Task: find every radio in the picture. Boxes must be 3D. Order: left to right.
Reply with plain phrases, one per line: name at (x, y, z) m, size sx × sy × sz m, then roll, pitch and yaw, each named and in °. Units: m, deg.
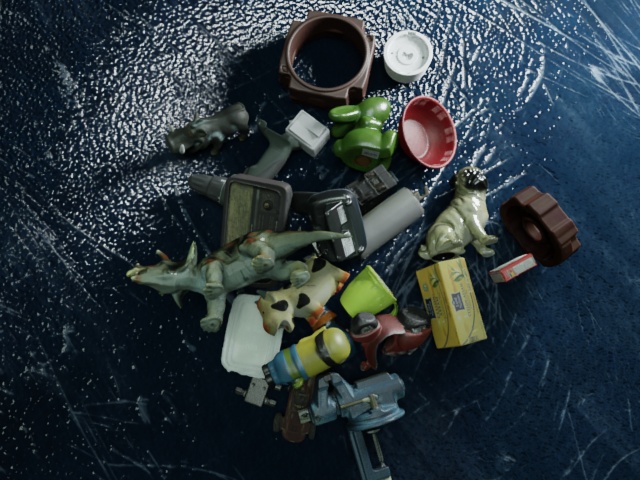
radio at (-0.134, -0.016, 1.125) m, size 0.131 × 0.073 × 0.229 m, roll 8°, pitch 105°, yaw 4°

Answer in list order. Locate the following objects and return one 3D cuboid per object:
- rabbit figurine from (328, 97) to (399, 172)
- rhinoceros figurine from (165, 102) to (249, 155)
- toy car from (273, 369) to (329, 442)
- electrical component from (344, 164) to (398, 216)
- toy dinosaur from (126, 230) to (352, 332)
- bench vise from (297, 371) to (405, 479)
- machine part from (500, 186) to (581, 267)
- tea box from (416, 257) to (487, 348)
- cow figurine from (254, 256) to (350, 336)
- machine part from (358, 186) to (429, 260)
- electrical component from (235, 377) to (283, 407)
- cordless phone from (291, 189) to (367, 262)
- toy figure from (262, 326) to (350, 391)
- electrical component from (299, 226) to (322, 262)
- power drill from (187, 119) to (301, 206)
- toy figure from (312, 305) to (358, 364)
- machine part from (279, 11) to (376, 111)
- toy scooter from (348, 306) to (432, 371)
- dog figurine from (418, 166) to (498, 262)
rabbit figurine at (0.099, -0.241, 1.188) m, size 0.159 × 0.121 × 0.170 m, roll 10°, pitch 63°, yaw 10°
rhinoceros figurine at (-0.246, -0.239, 1.190) m, size 0.190 × 0.112 × 0.073 m, roll -24°, pitch 82°, yaw -9°
toy car at (-0.036, 0.315, 1.114) m, size 0.089 × 0.053 × 0.202 m, roll 13°, pitch 82°, yaw 8°
electrical component at (0.100, -0.099, 1.136) m, size 0.134 × 0.115 × 0.058 m, roll -31°, pitch 82°, yaw -23°
toy dinosaur at (-0.149, 0.042, 1.034) m, size 0.405 × 0.131 × 0.192 m, roll -21°, pitch 38°, yaw -8°
bench vise at (0.077, 0.369, 1.052) m, size 0.224 × 0.129 × 0.240 m, roll -14°, pitch 82°, yaw -20°
machine part at (0.445, -0.027, 1.089) m, size 0.056 × 0.179 × 0.179 m, roll -33°, pitch 80°, yaw -5°
tea box at (0.266, 0.130, 1.098) m, size 0.068 × 0.098 × 0.169 m, roll -11°, pitch 78°, yaw -22°
cow figurine at (-0.045, 0.111, 1.080) m, size 0.127 × 0.085 × 0.195 m, roll 36°, pitch 62°, yaw 10°
machine part at (0.135, -0.036, 1.152) m, size 0.243 × 0.079 × 0.079 m, roll -36°, pitch 80°, yaw -4°
electrical component at (-0.130, 0.315, 1.133) m, size 0.094 × 0.021 × 0.063 m, roll 17°, pitch 81°, yaw 7°
cordless phone at (0.002, -0.033, 1.107) m, size 0.089 × 0.184 × 0.146 m, roll -30°, pitch 115°, yaw -32°
toy figure at (-0.025, 0.235, 1.052) m, size 0.180 × 0.089 × 0.082 m, roll -23°, pitch 95°, yaw -2°
electrical component at (-0.001, -0.003, 1.169) m, size 0.102 × 0.045 × 0.078 m, roll -22°, pitch 78°, yaw -1°
power drill at (-0.153, -0.159, 1.187) m, size 0.232 × 0.086 × 0.207 m, roll 27°, pitch 79°, yaw 6°
toy figure at (0.018, 0.187, 1.129) m, size 0.058 × 0.064 × 0.154 m, roll -46°, pitch 73°, yaw 34°
machine part at (0.017, -0.404, 1.217) m, size 0.201 × 0.087 × 0.201 m, roll 13°, pitch 80°, yaw 6°
toy scooter at (0.139, 0.207, 1.098) m, size 0.184 × 0.075 × 0.135 m, roll -1°, pitch 115°, yaw -21°
dog figurine at (0.283, -0.056, 1.147) m, size 0.172 × 0.121 × 0.190 m, roll -7°, pitch 66°, yaw -2°
